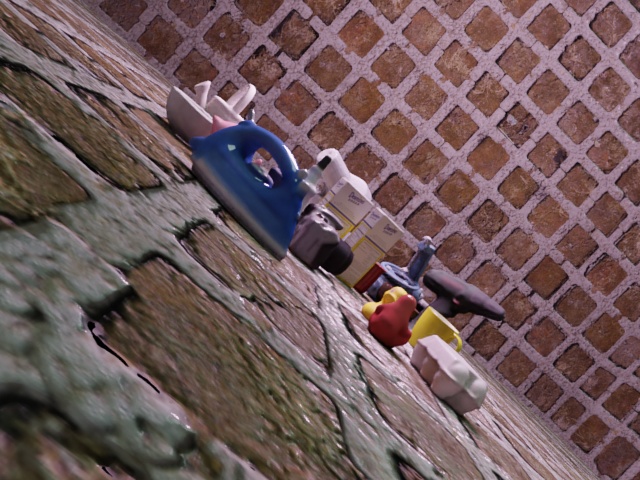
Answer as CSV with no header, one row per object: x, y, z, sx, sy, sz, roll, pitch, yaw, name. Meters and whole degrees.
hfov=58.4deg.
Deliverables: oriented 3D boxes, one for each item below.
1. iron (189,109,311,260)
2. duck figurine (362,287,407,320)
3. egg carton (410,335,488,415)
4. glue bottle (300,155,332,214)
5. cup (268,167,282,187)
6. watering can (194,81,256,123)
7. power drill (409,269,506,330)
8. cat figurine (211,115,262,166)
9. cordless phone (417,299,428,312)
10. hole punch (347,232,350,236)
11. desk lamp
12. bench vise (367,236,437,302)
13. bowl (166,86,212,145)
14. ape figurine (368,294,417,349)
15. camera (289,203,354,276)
-0.091,-0.098,0.908,0.257,0.141,0.119,45,4,28,iron
0.135,0.130,1.100,0.077,0.086,0.105,44,4,27,duck figurine
0.220,0.230,0.985,0.107,0.069,0.150,41,4,-21,egg carton
-0.040,-0.081,0.998,0.037,0.173,0.078,40,5,-39,glue bottle
-0.091,-0.085,1.107,0.092,0.095,0.117,40,5,-37,cup
-0.233,-0.308,1.389,0.100,0.194,0.174,46,5,40,watering can
0.328,0.191,1.476,0.229,0.208,0.076,45,4,33,power drill
-0.170,-0.173,1.102,0.128,0.117,0.067,42,4,-1,cat figurine
0.320,0.181,1.672,0.147,0.185,0.094,44,4,28,cordless phone
0.091,0.041,1.599,0.109,0.091,0.101,42,4,-8,hole punch
0.002,-0.107,1.402,0.204,0.213,0.117,39,5,-43,desk lamp
0.236,0.092,1.551,0.121,0.219,0.208,44,4,24,bench vise
-0.267,-0.242,1.212,0.167,0.074,0.167,42,4,-3,bowl
0.128,0.132,0.967,0.077,0.092,0.076,45,4,33,ape figurine
0.010,0.004,1.113,0.137,0.100,0.143,41,4,-18,camera
